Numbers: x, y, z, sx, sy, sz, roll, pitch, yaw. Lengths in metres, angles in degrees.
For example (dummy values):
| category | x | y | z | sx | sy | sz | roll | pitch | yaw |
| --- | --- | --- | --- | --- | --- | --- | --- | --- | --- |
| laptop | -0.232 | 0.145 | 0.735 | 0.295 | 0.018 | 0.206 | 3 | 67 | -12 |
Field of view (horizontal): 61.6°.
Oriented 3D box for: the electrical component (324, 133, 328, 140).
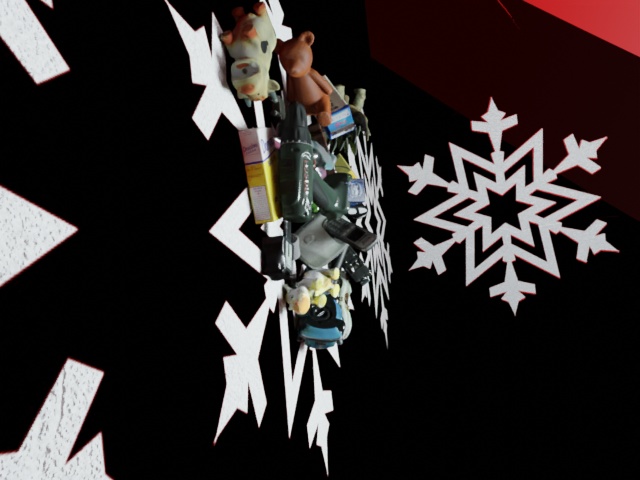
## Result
| category | x | y | z | sx | sy | sz | roll | pitch | yaw |
| --- | --- | --- | --- | --- | --- | --- | --- | --- | --- |
| electrical component | -0.008 | -0.284 | 1.517 | 0.078 | 0.045 | 0.102 | -69 | 165 | 7 |

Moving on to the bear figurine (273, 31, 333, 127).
| category | x | y | z | sx | sy | sz | roll | pitch | yaw |
| --- | --- | --- | --- | --- | --- | --- | --- | --- | --- |
| bear figurine | -0.042 | -0.371 | 1.254 | 0.195 | 0.120 | 0.132 | 66 | 26 | -47 |

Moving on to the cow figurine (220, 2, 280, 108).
| category | x | y | z | sx | sy | sz | roll | pitch | yaw |
| --- | --- | --- | --- | --- | --- | --- | --- | --- | --- |
| cow figurine | -0.124 | -0.333 | 0.986 | 0.127 | 0.086 | 0.195 | 61 | 25 | -44 |

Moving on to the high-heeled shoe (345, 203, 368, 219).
| category | x | y | z | sx | sy | sz | roll | pitch | yaw |
| --- | --- | --- | --- | --- | --- | --- | --- | --- | --- |
| high-heeled shoe | 0.059 | -0.082 | 1.581 | 0.086 | 0.145 | 0.248 | 50 | -9 | 22 |

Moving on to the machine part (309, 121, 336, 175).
| category | x | y | z | sx | sy | sz | roll | pitch | yaw |
| --- | --- | --- | --- | --- | --- | --- | --- | --- | --- |
| machine part | 0.000 | -0.219 | 1.392 | 0.179 | 0.056 | 0.179 | -22 | 92 | -87 |

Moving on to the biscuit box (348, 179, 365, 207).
| category | x | y | z | sx | sy | sz | roll | pitch | yaw |
| --- | --- | --- | --- | --- | --- | --- | --- | --- | --- |
| biscuit box | 0.040 | -0.107 | 1.356 | 0.203 | 0.063 | 0.059 | 165 | -78 | -64 |

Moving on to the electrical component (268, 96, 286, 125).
| category | x | y | z | sx | sy | sz | roll | pitch | yaw |
| --- | --- | --- | --- | --- | --- | --- | --- | --- | --- |
| electrical component | -0.093 | -0.292 | 1.209 | 0.094 | 0.021 | 0.063 | -2 | 86 | -76 |

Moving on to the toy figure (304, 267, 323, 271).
| category | x | y | z | sx | sy | sz | roll | pitch | yaw |
| --- | --- | --- | --- | --- | --- | --- | --- | --- | --- |
| toy figure | -0.001 | 0.135 | 1.311 | 0.058 | 0.064 | 0.154 | -100 | 178 | -71 |

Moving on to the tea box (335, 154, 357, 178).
| category | x | y | z | sx | sy | sz | roll | pitch | yaw |
| --- | --- | --- | --- | --- | --- | --- | --- | --- | --- |
| tea box | 0.053 | -0.178 | 1.566 | 0.068 | 0.098 | 0.169 | 57 | 10 | 14 |

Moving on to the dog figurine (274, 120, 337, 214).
| category | x | y | z | sx | sy | sz | roll | pitch | yaw |
| --- | --- | --- | --- | --- | --- | --- | --- | --- | --- |
| dog figurine | -0.042 | -0.169 | 1.201 | 0.219 | 0.109 | 0.191 | 34 | 54 | -67 |

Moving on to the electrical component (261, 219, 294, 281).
| category | x | y | z | sx | sy | sz | roll | pitch | yaw |
| --- | --- | --- | --- | --- | --- | --- | --- | --- | --- |
| electrical component | -0.083 | 0.016 | 1.060 | 0.074 | 0.048 | 0.119 | 43 | 42 | -70 |

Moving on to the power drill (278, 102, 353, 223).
| category | x | y | z | sx | sy | sz | roll | pitch | yaw |
| --- | --- | --- | --- | --- | --- | --- | --- | --- | --- |
| power drill | -0.010 | -0.136 | 1.084 | 0.207 | 0.086 | 0.232 | 31 | 60 | -61 |

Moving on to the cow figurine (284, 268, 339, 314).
| category | x | y | z | sx | sy | sz | roll | pitch | yaw |
| --- | --- | --- | --- | --- | --- | --- | --- | --- | --- |
| cow figurine | -0.032 | 0.108 | 1.171 | 0.167 | 0.098 | 0.068 | -26 | 117 | -55 |

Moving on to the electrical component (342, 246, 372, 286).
| category | x | y | z | sx | sy | sz | roll | pitch | yaw |
| --- | --- | --- | --- | --- | --- | --- | --- | --- | --- |
| electrical component | 0.096 | 0.073 | 1.588 | 0.134 | 0.058 | 0.115 | 52 | 0 | -4 |

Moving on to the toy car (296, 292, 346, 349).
| category | x | y | z | sx | sy | sz | roll | pitch | yaw |
| --- | --- | --- | --- | --- | --- | --- | --- | --- | --- |
| toy car | -0.005 | 0.193 | 1.224 | 0.162 | 0.109 | 0.102 | -96 | -166 | -54 |

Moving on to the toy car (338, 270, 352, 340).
| category | x | y | z | sx | sy | sz | roll | pitch | yaw |
| --- | --- | --- | --- | --- | --- | --- | --- | --- | --- |
| toy car | 0.063 | 0.188 | 1.563 | 0.073 | 0.056 | 0.202 | 54 | 32 | -64 |

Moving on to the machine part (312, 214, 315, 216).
| category | x | y | z | sx | sy | sz | roll | pitch | yaw |
| --- | --- | --- | --- | --- | --- | --- | --- | --- | --- |
| machine part | -0.003 | -0.004 | 1.366 | 0.039 | 0.084 | 0.138 | -177 | -90 | -72 |

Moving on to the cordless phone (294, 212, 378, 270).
| category | x | y | z | sx | sy | sz | roll | pitch | yaw |
| --- | --- | --- | --- | --- | --- | --- | --- | --- | --- |
| cordless phone | 0.033 | 0.013 | 1.182 | 0.184 | 0.146 | 0.088 | 27 | -29 | 52 |

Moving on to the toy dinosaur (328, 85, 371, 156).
| category | x | y | z | sx | sy | sz | roll | pitch | yaw |
| --- | --- | --- | --- | --- | --- | --- | --- | --- | --- |
| toy dinosaur | 0.076 | -0.346 | 1.570 | 0.471 | 0.105 | 0.198 | -140 | -128 | -78 |
